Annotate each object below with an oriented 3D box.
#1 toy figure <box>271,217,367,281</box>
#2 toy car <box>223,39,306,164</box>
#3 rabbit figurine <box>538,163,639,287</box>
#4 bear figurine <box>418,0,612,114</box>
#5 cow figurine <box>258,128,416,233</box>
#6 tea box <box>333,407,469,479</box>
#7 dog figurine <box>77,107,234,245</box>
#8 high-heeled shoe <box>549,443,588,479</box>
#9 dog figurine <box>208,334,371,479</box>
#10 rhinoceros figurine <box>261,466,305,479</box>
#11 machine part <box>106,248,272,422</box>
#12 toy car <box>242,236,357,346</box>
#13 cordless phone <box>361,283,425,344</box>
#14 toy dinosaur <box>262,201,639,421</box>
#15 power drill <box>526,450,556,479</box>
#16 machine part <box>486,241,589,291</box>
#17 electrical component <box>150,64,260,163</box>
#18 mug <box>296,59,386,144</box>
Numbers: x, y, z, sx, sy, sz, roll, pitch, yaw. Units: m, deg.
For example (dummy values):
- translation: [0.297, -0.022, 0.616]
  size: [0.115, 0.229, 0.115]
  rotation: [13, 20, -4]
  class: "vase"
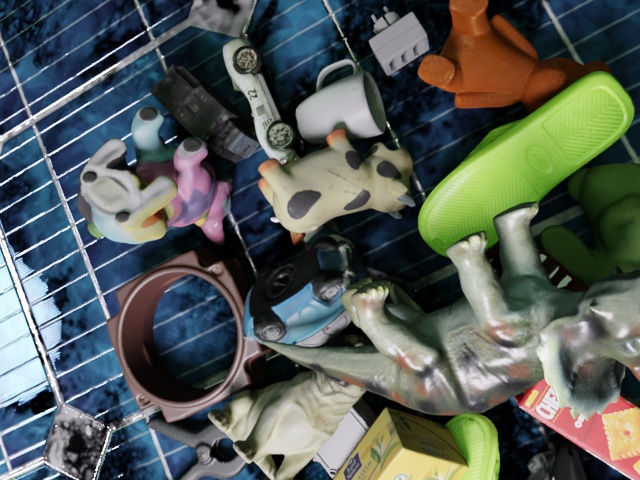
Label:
- translation: [-0.001, -0.002, 0.713]
  size: [0.154, 0.064, 0.058]
  rotation: [50, 124, 8]
  class: "toy figure"
- translation: [-0.074, -0.180, 0.733]
  size: [0.056, 0.073, 0.201]
  rotation: [-25, 81, 8]
  class: "toy car"
- translation: [0.328, 0.004, 0.595]
  size: [0.159, 0.121, 0.170]
  rotation: [7, 86, 21]
  class: "rabbit figurine"
- translation: [0.232, -0.194, 0.631]
  size: [0.196, 0.132, 0.120]
  rotation: [31, 102, 20]
  class: "bear figurine"
- translation: [0.033, -0.067, 0.670]
  size: [0.195, 0.085, 0.127]
  rotation: [-25, 81, -18]
  class: "cow figurine"
- translation: [0.081, 0.289, 0.632]
  size: [0.098, 0.068, 0.169]
  rotation: [22, 111, -21]
  class: "tea box"
- translation: [-0.188, -0.044, 0.680]
  size: [0.109, 0.219, 0.191]
  rotation: [29, 68, 16]
  class: "dog figurine"
- translation: [0.202, 0.323, 0.547]
  size: [0.145, 0.086, 0.248]
  rotation: [-6, 96, 8]
  class: "high-heeled shoe"
- translation: [-0.024, 0.191, 0.662]
  size: [0.190, 0.172, 0.121]
  rotation: [-45, 121, -19]
  class: "dog figurine"
- translation: [-0.051, 0.387, 0.673]
  size: [0.073, 0.112, 0.190]
  rotation: [-3, 90, -28]
  class: "rhinoceros figurine"
- translation: [-0.175, 0.127, 0.735]
  size: [0.201, 0.087, 0.201]
  rotation: [-27, 82, 11]
  class: "machine part"
- translation: [-0.012, 0.075, 0.658]
  size: [0.162, 0.109, 0.102]
  rotation: [-32, 124, 18]
  class: "toy car"
- translation: [0.141, 0.092, 0.606]
  size: [0.089, 0.184, 0.146]
  rotation: [-34, 77, -33]
  class: "cordless phone"
- translation: [0.132, 0.099, 0.501]
  size: [0.405, 0.131, 0.192]
  rotation: [-31, 84, 36]
  class: "toy dinosaur"
- translation: [0.302, 0.359, 0.603]
  size: [0.207, 0.086, 0.232]
  rotation: [35, 96, 18]
  class: "power drill"
- translation: [0.252, 0.062, 0.589]
  size: [0.179, 0.179, 0.056]
  rotation: [44, 96, 13]
  class: "machine part"
- translation: [-0.145, -0.165, 0.729]
  size: [0.134, 0.115, 0.058]
  rotation: [44, 102, 12]
  class: "electrical component"
- translation: [0.021, -0.177, 0.707]
  size: [0.107, 0.081, 0.109]
  rotation: [-16, 88, 22]
  class: "mug"
